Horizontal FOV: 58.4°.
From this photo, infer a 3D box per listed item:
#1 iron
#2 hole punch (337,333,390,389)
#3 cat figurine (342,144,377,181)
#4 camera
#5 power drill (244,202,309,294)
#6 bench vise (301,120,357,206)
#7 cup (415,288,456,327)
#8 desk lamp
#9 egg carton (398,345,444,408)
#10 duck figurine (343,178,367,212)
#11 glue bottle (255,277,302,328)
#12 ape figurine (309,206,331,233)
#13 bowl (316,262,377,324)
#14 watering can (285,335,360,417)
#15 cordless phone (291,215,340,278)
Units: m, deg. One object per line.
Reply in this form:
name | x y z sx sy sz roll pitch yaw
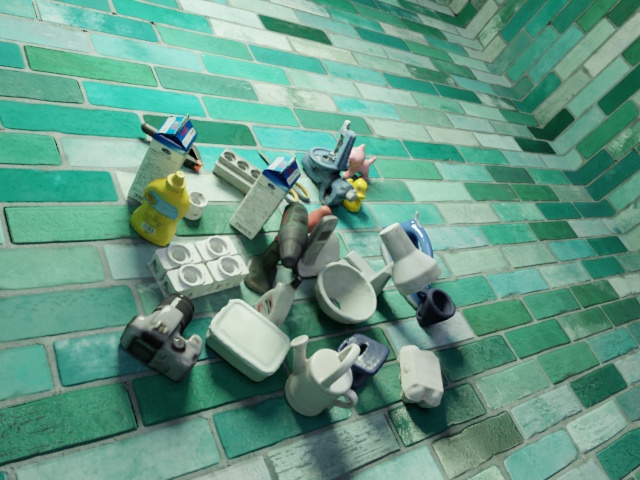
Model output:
iron | 0.269 0.049 1.604 0.119 0.141 0.258 7 50 -34
hole punch | 0.090 0.266 1.301 0.101 0.091 0.109 44 39 3
cat figurine | 0.119 -0.245 1.770 0.128 0.117 0.067 3 52 -37
camera | -0.278 0.169 1.085 0.143 0.100 0.137 36 40 -7
power drill | -0.090 0.027 1.282 0.076 0.208 0.229 28 41 -16
bench vise | 0.060 -0.215 1.615 0.207 0.219 0.122 46 40 6
cup | 0.289 0.183 1.535 0.118 0.094 0.092 35 40 -8
desk lamp | 0.176 0.068 1.454 0.203 0.213 0.118 46 40 6
egg carton | 0.238 0.328 1.380 0.107 0.069 0.150 22 43 -22
duck figurine | 0.105 -0.147 1.694 0.078 0.086 0.104 9 49 -33
glue bottle | -0.084 0.127 1.223 0.037 0.173 0.078 4 52 -36
ape figurine | -0.002 -0.054 1.519 0.076 0.092 0.077 15 46 -28
bowl | 0.051 0.141 1.396 0.168 0.074 0.167 22 43 -22
watering can | 0.009 0.268 1.153 0.173 0.193 0.101 29 41 -15
cordless phone | 0.013 0.005 1.403 0.148 0.184 0.094 -13 63 -45
